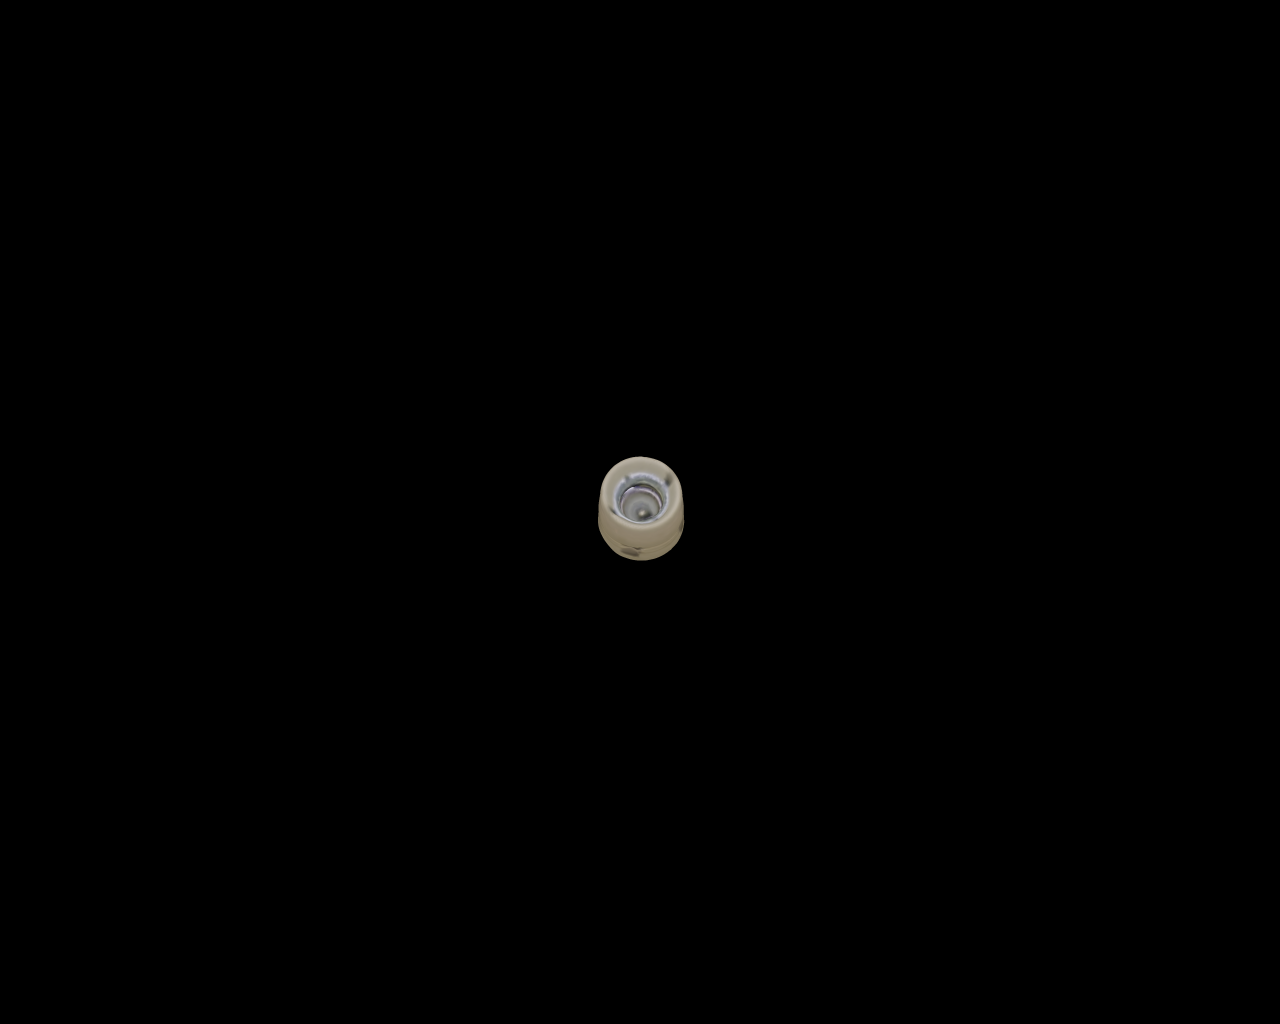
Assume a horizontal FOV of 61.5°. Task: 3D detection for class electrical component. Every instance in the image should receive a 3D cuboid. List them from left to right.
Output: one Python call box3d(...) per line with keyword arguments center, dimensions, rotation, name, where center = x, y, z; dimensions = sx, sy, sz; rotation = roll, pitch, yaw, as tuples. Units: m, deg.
box3d(center=(0.001, -0.003, 0.650), dimensions=(0.055, 0.055, 0.047), rotation=(0, -23, 0), name="electrical component")
